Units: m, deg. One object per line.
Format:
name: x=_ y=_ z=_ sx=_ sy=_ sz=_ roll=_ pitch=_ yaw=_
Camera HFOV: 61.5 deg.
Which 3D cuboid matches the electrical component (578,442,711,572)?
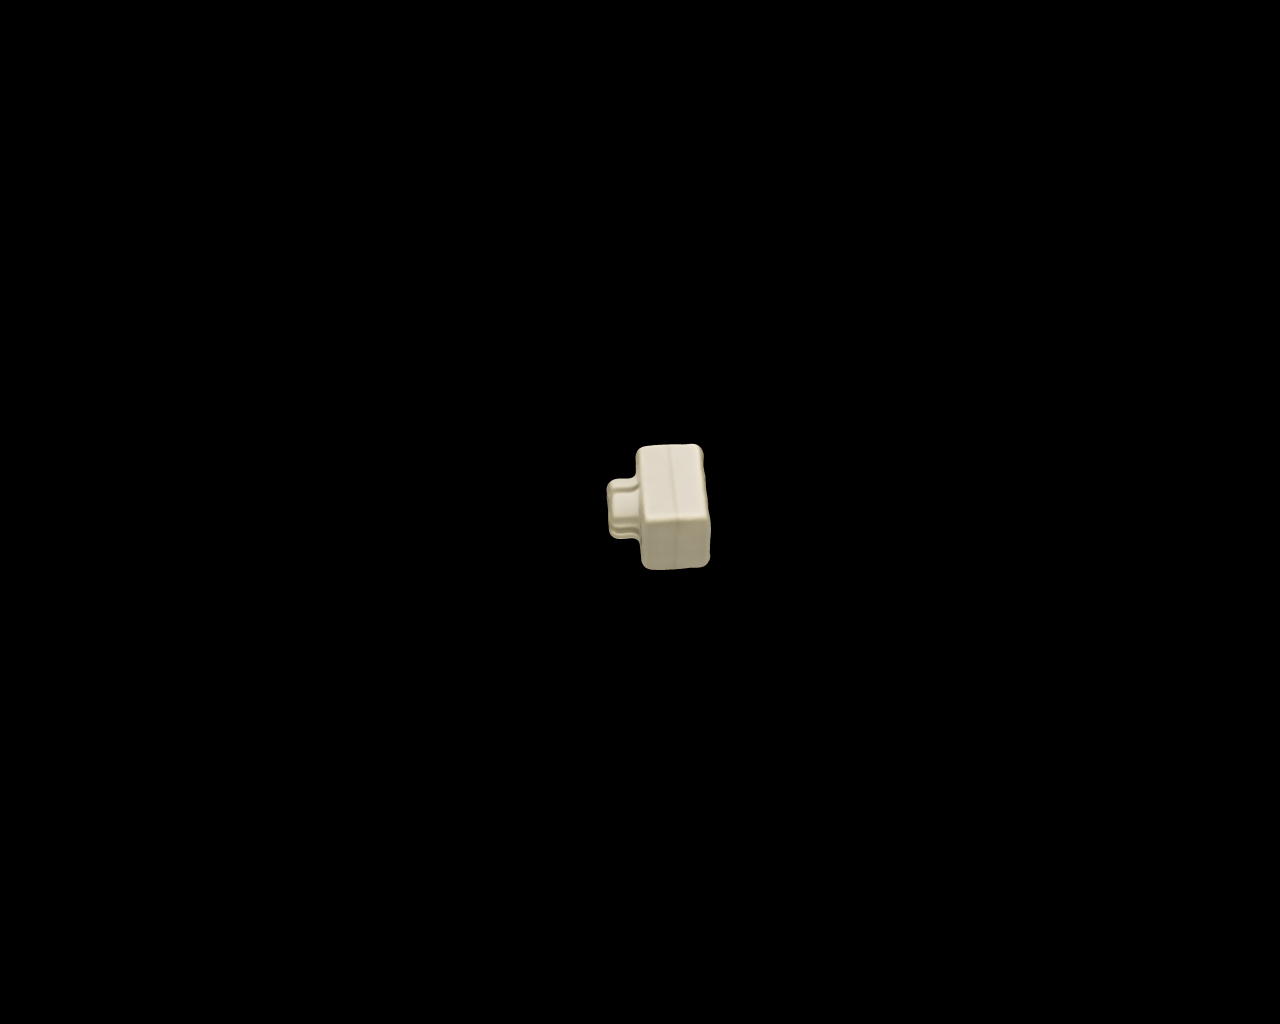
electrical component: x=0.001 y=-0.003 z=0.650 sx=0.077 sy=0.066 sz=0.047 roll=-2 pitch=-43 yaw=-2
